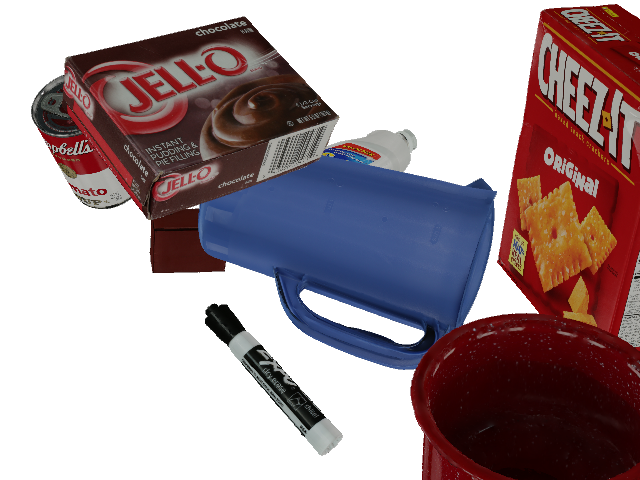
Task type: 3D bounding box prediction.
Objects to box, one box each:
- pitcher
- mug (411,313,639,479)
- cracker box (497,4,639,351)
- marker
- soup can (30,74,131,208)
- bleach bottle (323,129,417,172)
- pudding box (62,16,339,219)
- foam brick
[{"bbox_3d":[0.020,0.001,0.912,0.243,0.145,0.149,16,20,12],"label":"pitcher"},{"bbox_3d":[0.091,0.088,0.398,0.117,0.081,0.093,5,36,9],"label":"mug"},{"bbox_3d":[0.197,-0.034,0.741,0.072,0.214,0.164,-7,33,-16],"label":"cracker box"},{"bbox_3d":[-0.032,0.085,0.676,0.121,0.020,0.020,46,18,19],"label":"marker"},{"bbox_3d":[-0.192,-0.082,0.893,0.068,0.068,0.102,0,-34,10],"label":"soup can"},{"bbox_3d":[0.013,-0.077,1.281,0.250,0.068,0.103,-30,45,-31],"label":"bleach bottle"},{"bbox_3d":[-0.062,-0.066,0.548,0.113,0.090,0.039,-20,-32,-35],"label":"pudding box"},{"bbox_3d":[-0.138,0.000,1.119,0.078,0.051,0.053,-1,24,-12],"label":"foam brick"}]
